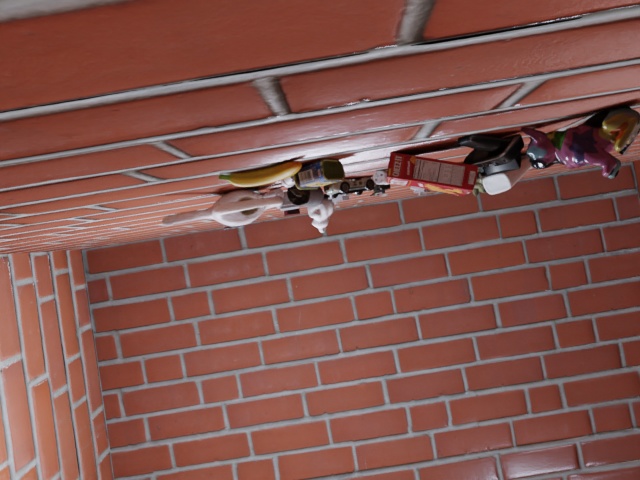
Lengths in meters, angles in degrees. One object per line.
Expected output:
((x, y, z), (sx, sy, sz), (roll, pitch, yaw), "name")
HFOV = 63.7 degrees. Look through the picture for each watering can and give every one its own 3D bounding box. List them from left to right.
((-0.284, -0.088, 1.535), (0.348, 0.104, 0.224), (-11, 1, -11), "watering can")

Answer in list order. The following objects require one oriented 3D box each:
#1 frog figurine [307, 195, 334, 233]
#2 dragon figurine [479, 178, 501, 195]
((0.007, -0.112, 2.232), (0.122, 0.160, 0.138), (-11, -2, 32), "frog figurine")
((0.586, -0.238, 2.055), (0.242, 0.122, 0.410), (-1, 1, 10), "dragon figurine")
